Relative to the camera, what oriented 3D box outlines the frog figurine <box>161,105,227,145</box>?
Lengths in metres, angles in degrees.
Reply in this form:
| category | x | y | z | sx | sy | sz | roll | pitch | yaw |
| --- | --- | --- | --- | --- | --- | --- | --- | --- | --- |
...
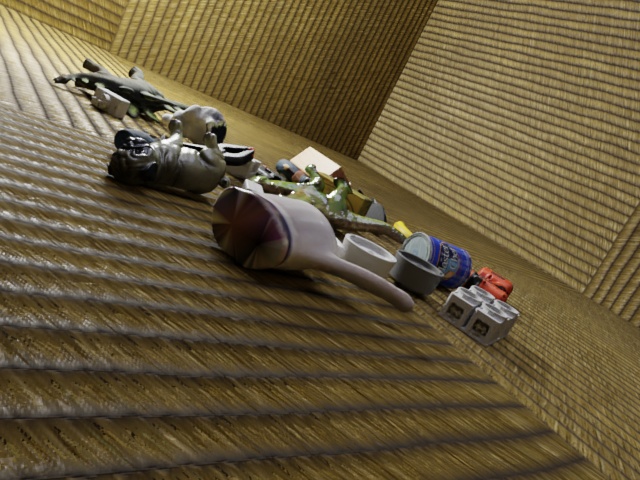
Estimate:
| category | x | y | z | sx | sy | sz | roll | pitch | yaw |
| --- | --- | --- | --- | --- | --- | --- | --- | --- | --- |
| frog figurine | -0.338 | -0.306 | 1.392 | 0.160 | 0.125 | 0.134 | 21 | -23 | 16 |

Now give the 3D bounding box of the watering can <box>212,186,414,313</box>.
| category | x | y | z | sx | sy | sz | roll | pitch | yaw |
| --- | --- | --- | --- | --- | --- | --- | --- | --- | --- |
| watering can | -0.025 | 0.008 | 0.799 | 0.351 | 0.103 | 0.224 | 35 | 17 | 29 |

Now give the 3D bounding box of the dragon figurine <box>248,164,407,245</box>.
| category | x | y | z | sx | sy | sz | roll | pitch | yaw |
| --- | --- | --- | --- | --- | --- | --- | --- | --- | --- |
| dragon figurine | 0.004 | -0.061 | 1.205 | 0.413 | 0.120 | 0.246 | 29 | 30 | 16 |
